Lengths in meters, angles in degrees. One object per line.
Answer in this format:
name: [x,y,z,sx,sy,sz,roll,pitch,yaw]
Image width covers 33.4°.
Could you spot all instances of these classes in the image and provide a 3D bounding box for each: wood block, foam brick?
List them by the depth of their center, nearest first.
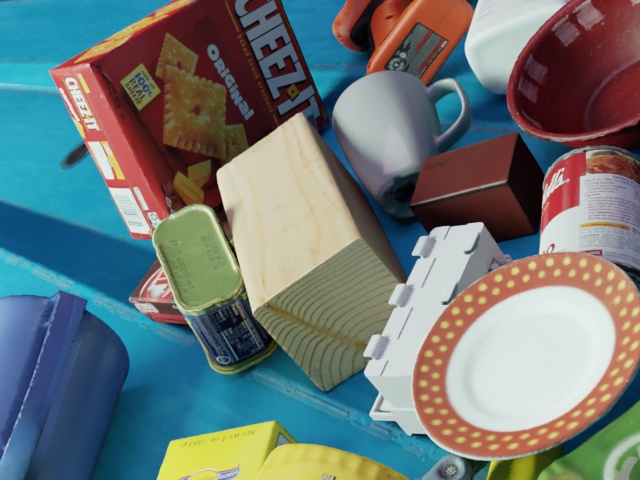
foam brick: [0.112,-0.032,0.743,0.078,0.051,0.053,-14,39,36]
wood block: [-0.006,0.002,0.784,0.090,0.090,0.206,-35,31,8]

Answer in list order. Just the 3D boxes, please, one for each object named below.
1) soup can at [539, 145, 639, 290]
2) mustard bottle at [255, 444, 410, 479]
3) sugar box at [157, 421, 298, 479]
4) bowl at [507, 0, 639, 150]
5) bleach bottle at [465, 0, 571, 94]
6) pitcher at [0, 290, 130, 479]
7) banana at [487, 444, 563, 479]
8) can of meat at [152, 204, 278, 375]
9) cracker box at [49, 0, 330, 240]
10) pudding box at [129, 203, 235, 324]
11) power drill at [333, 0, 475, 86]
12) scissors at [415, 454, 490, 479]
soup can: [0.163,0.002,0.626,0.069,0.068,0.102,-19,36,30]
mustard bottle: [-0.021,0.198,0.548,0.096,0.058,0.191,12,47,24]
sugar box: [-0.072,0.197,0.641,0.093,0.048,0.176,-18,35,31]
bowl: [0.212,-0.114,0.731,0.162,0.055,0.162,-27,38,23]
bleach bottle: [0.191,-0.226,0.905,0.103,0.068,0.250,-15,36,32]
pitcher: [-0.222,0.160,0.763,0.145,0.149,0.242,-11,42,16]
banana: [0.088,0.142,0.552,0.070,0.037,0.197,1,49,47]
can of meat: [-0.079,0.035,0.792,0.057,0.084,0.102,-26,51,-3]
cracker box: [-0.104,-0.123,0.929,0.072,0.164,0.213,3,34,47]
pudding box: [-0.099,0.019,0.910,0.090,0.039,0.113,0,48,47]
power drill: [0.085,-0.225,0.973,0.185,0.057,0.187,-55,23,25]
scissors: [0.048,0.120,0.549,0.096,0.016,0.201,17,54,33]
